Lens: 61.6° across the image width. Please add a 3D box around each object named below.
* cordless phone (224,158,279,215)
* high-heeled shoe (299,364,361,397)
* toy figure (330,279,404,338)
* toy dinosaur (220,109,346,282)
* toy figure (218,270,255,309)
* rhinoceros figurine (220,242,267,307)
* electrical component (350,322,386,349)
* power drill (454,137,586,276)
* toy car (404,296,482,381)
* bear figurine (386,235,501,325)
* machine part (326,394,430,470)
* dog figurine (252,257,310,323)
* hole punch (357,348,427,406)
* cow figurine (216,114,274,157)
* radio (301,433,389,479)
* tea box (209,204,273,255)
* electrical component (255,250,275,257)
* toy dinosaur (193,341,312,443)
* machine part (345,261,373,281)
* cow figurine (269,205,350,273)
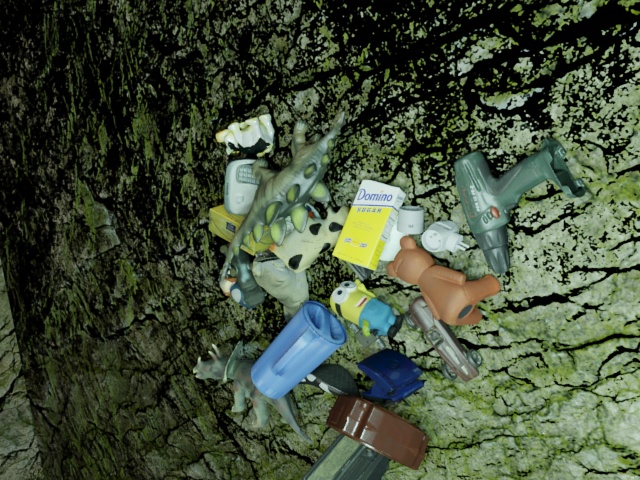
[{"bbox_3d":[-0.142,-0.123,1.331,0.184,0.089,0.146,14,116,14],"label":"cordless phone"},{"bbox_3d":[-0.006,0.374,1.391,0.249,0.086,0.145,35,129,30],"label":"high-heeled shoe"},{"bbox_3d":[0.101,0.164,1.225,0.180,0.082,0.089,30,123,25],"label":"toy figure"},{"bbox_3d":[-0.090,-0.097,1.181,0.471,0.105,0.199,-47,39,27],"label":"toy dinosaur"},{"bbox_3d":[-0.235,0.137,1.509,0.155,0.057,0.064,29,84,30],"label":"toy figure"},{"bbox_3d":[-0.205,0.087,1.432,0.190,0.073,0.112,64,166,15],"label":"rhinoceros figurine"},{"bbox_3d":[0.114,0.226,1.274,0.094,0.021,0.063,51,130,12],"label":"electrical component"},{"bbox_3d":[0.349,-0.069,0.945,0.207,0.086,0.232,-29,84,49],"label":"power drill"},{"bbox_3d":[0.257,0.210,1.133,0.089,0.053,0.202,-41,77,37],"label":"toy car"},{"bbox_3d":[0.236,0.079,1.079,0.196,0.132,0.120,47,130,40],"label":"bear figurine"},{"bbox_3d":[0.128,0.427,1.214,0.201,0.087,0.201,31,161,-7],"label":"machine part"},{"bbox_3d":[-0.090,0.131,1.314,0.121,0.172,0.190,-1,98,51],"label":"dog figurine"},{"bbox_3d":[0.157,0.302,1.199,0.116,0.142,0.092,-6,95,50],"label":"hole punch"},{"bbox_3d":[-0.182,-0.245,1.322,0.167,0.068,0.098,-7,107,42],"label":"cow figurine"},{"bbox_3d":[0.068,0.558,1.294,0.131,0.229,0.073,13,118,32],"label":"radio"},{"bbox_3d":[-0.196,-0.034,1.385,0.170,0.098,0.068,25,122,29],"label":"tea box"},{"bbox_3d":[-0.140,0.067,1.410,0.078,0.045,0.102,-15,96,40],"label":"electrical component"},{"bbox_3d":[-0.170,0.404,1.503,0.405,0.131,0.192,12,115,35],"label":"toy dinosaur"},{"bbox_3d":[0.098,0.038,1.194,0.084,0.039,0.139,58,151,12],"label":"machine part"},{"bbox_3d":[-0.002,-0.004,1.208,0.195,0.085,0.127,-43,86,10],"label":"cow figurine"}]
